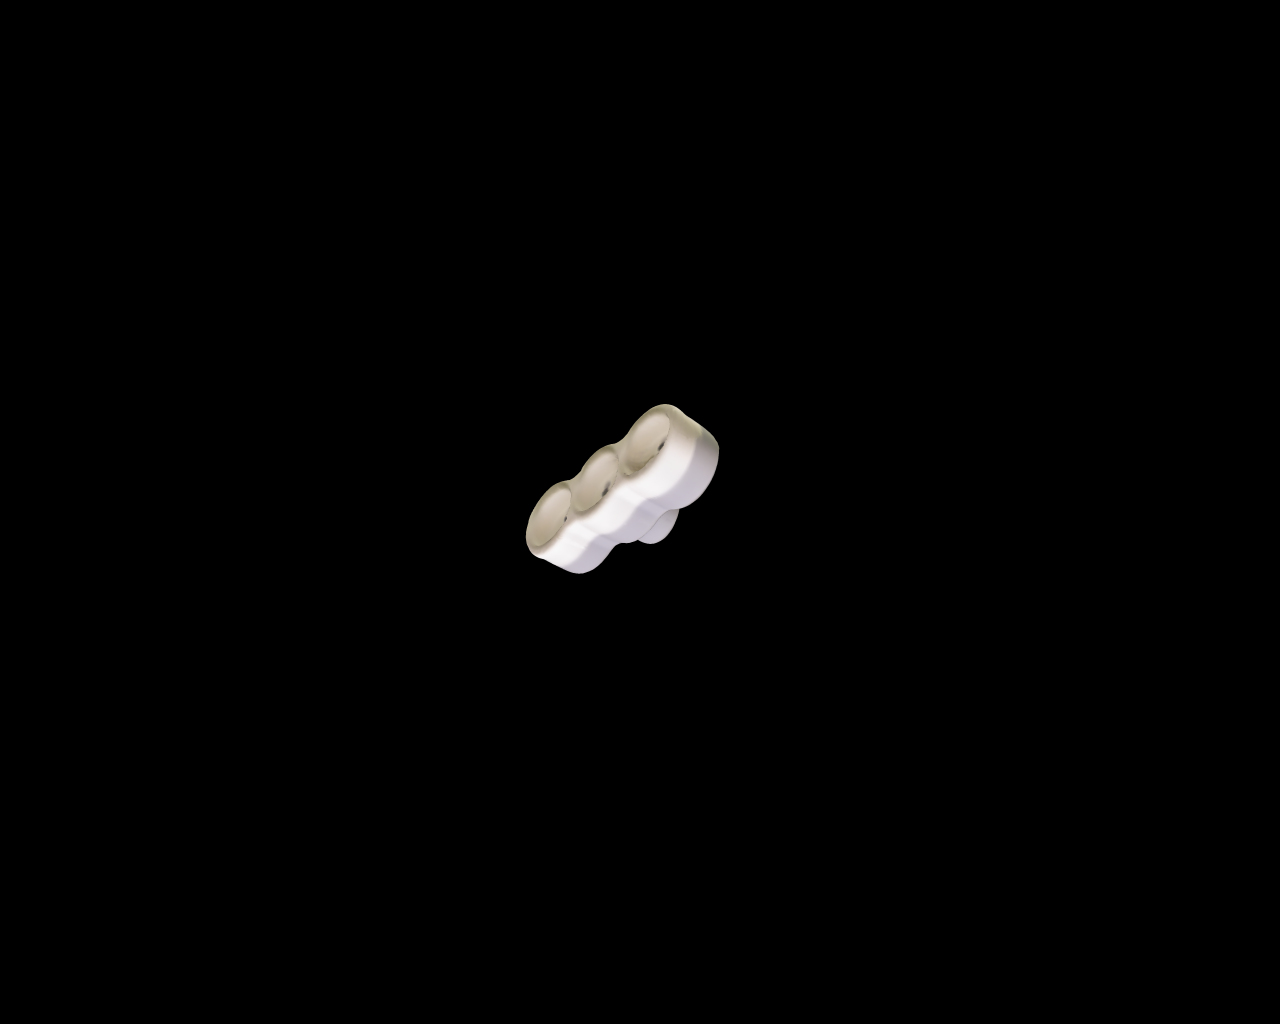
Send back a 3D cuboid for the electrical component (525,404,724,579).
[{"bbox_3d":[0.001,-0.003,0.650,0.073,0.052,0.138,30,-49,-31],"label":"electrical component"}]
